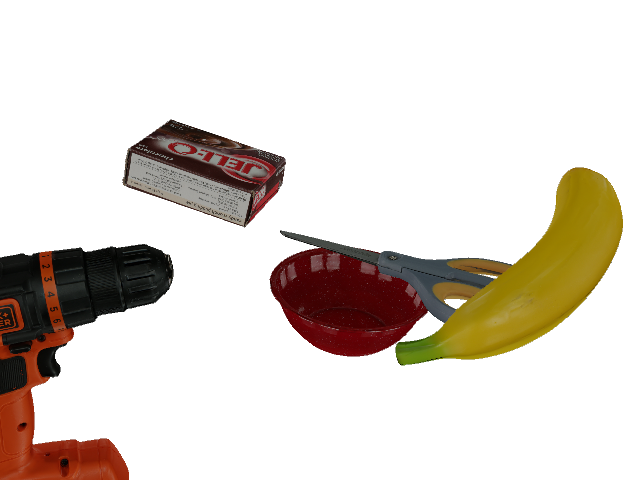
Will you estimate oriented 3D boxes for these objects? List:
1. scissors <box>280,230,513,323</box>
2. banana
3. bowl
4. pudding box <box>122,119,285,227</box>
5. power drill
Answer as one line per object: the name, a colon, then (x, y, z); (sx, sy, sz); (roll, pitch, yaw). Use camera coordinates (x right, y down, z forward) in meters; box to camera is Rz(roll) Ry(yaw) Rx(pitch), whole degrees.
scissors: (0.054, 0.026, 0.761); (0.202, 0.016, 0.096); (8, 26, 13)
banana: (0.118, 0.007, 0.559); (0.070, 0.037, 0.197); (13, 36, 37)
bowl: (0.029, 0.068, 1.063); (0.162, 0.055, 0.162); (4, 28, -2)
pudding box: (-0.095, -0.058, 0.892); (0.113, 0.039, 0.090); (17, 24, 9)
power drill: (-0.181, 0.095, 0.720); (0.184, 0.188, 0.057); (-9, 25, -8)
